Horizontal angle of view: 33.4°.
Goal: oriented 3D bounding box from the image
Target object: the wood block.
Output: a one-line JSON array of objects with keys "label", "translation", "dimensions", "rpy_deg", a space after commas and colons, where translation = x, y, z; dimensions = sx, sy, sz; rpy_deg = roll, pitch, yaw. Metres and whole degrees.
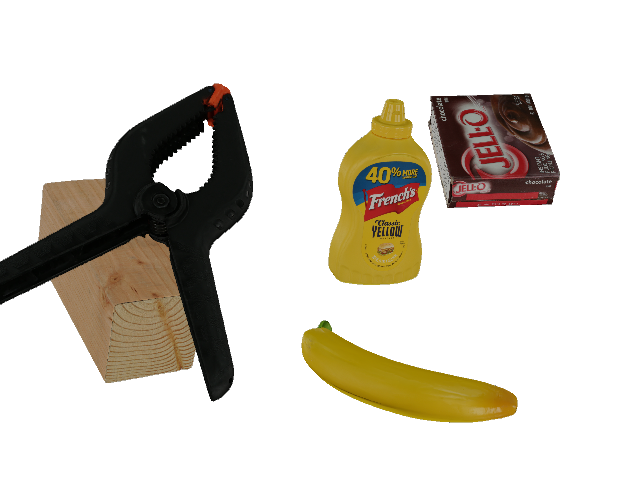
[{"label": "wood block", "translation": [-0.197, 0.031, 1.028], "dimensions": [0.090, 0.091, 0.206], "rpy_deg": [-6, 36, -31]}]

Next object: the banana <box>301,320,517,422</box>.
[{"label": "banana", "translation": [0.050, 0.099, 0.806], "dimensions": [0.198, 0.037, 0.069], "rpy_deg": [20, 38, 39]}]

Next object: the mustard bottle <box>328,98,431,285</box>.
[{"label": "mustard bottle", "translation": [0.065, -0.051, 1.093], "dimensions": [0.096, 0.192, 0.058], "rpy_deg": [-1, 23, -16]}]

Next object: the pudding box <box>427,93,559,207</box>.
[{"label": "pudding box", "translation": [0.143, -0.077, 0.900], "dimensions": [0.090, 0.039, 0.113], "rpy_deg": [-2, 43, -5]}]

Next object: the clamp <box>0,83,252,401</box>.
[{"label": "clamp", "translation": [-0.092, -0.008, 0.666], "dimensions": [0.164, 0.209, 0.036], "rpy_deg": [27, -29, 7]}]
